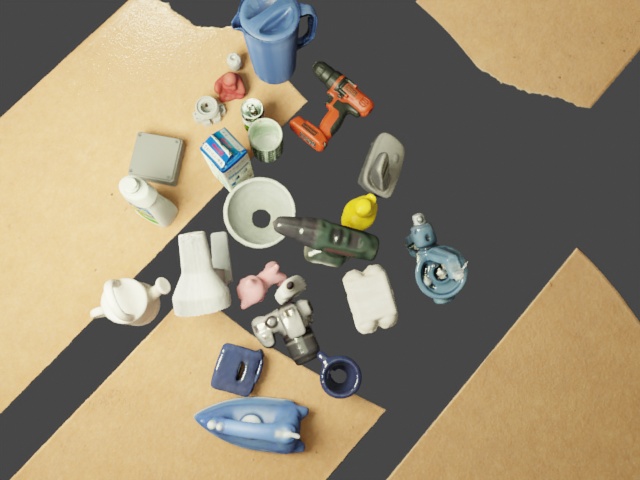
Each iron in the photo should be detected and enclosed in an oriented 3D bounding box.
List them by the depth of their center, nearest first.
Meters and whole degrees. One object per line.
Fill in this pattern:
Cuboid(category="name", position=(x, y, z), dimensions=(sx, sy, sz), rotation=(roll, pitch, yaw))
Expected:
Cuboid(category="iron", position=(-0.155, 0.401, 1.230), dimensions=(0.258, 0.141, 0.119), rotation=(5, 80, -1))

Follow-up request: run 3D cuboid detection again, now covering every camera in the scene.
Cuboid(category="camera", position=(-0.067, 0.216, 1.286), dimensions=(0.143, 0.101, 0.137), rotation=(-24, 82, -6))

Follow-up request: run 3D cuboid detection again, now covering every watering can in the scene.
Cuboid(category="watering can", position=(-0.413, 0.128, 1.242), dimensions=(0.173, 0.194, 0.101), rotation=(-43, 84, -8))

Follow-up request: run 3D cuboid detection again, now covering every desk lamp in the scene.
Cuboid(category="desk lamp", position=(-0.257, 0.069, 1.248), dimensions=(0.118, 0.213, 0.203), rotation=(-8, 80, -3))

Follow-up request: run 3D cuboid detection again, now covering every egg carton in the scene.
Cuboid(category="egg carton", position=(0.118, 0.136, 1.322), dimensions=(0.107, 0.069, 0.150), rotation=(-16, 81, -4))

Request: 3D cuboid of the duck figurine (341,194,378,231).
Cuboid(category="duck figurine", position=(0.096, -0.067, 1.348), dimensions=(0.077, 0.086, 0.104), rotation=(41, 81, 5))

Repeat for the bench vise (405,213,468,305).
Cuboid(category="bench vise", position=(0.249, 0.042, 1.266), dimensions=(0.121, 0.219, 0.207), rotation=(-38, 83, -7))

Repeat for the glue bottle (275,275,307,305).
Cuboid(category="glue bottle", position=(-0.066, 0.108, 1.268), dimensions=(0.078, 0.173, 0.037), rotation=(-40, 83, -8))

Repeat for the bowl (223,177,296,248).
Cuboid(category="bowl", position=(-0.139, -0.059, 1.344), dimensions=(0.167, 0.074, 0.167), rotation=(0, 80, -2))

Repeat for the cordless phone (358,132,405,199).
Cuboid(category="cordless phone", position=(0.151, -0.185, 1.320), dimensions=(0.094, 0.185, 0.148), rotation=(16, 80, 1))

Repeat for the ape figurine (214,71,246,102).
Cuboid(category="ape figurine", position=(-0.217, -0.378, 1.389), dimensions=(0.078, 0.092, 0.076), rotation=(29, 81, 3))

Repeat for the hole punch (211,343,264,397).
Cuboid(category="hole punch", position=(-0.182, 0.287, 1.275), dimensions=(0.101, 0.091, 0.109), rotation=(16, 80, 1))

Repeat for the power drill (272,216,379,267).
Cuboid(category="power drill", position=(0.012, 0.005, 1.271), dimensions=(0.229, 0.208, 0.076), rotation=(11, 80, 0))

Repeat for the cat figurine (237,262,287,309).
Cuboid(category="cat figurine", position=(-0.138, 0.099, 1.295), dimensions=(0.128, 0.118, 0.067), rotation=(-40, 83, -8))

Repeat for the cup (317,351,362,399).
Cuboid(category="cup", position=(0.034, 0.295, 1.279), dimensions=(0.092, 0.095, 0.117), rotation=(-43, 84, -8))
